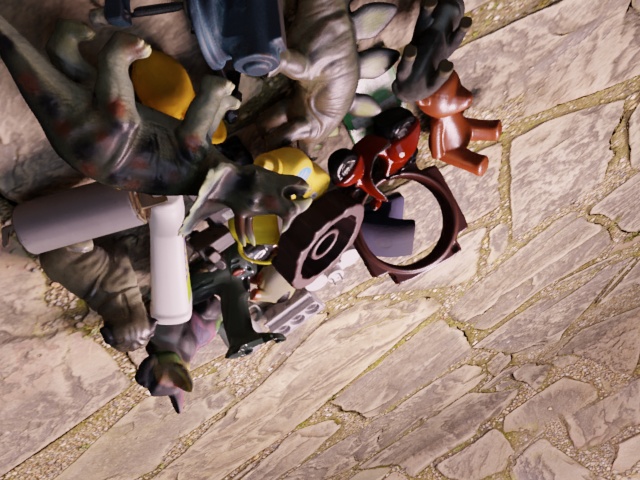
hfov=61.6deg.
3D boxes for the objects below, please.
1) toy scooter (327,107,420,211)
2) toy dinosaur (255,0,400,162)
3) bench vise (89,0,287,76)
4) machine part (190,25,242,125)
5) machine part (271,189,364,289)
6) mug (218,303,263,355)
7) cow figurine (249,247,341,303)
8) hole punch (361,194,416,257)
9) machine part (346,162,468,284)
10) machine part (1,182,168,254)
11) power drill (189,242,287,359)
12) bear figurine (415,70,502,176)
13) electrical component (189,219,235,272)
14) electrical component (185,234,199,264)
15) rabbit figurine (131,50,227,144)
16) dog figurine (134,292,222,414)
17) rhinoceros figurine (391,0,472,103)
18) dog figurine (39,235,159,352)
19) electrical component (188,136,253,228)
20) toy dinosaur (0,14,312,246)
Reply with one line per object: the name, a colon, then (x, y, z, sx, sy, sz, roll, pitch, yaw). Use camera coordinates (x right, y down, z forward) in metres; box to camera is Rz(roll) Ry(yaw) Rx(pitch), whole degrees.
toy scooter: (0.104, -0.127, 0.906, 0.184, 0.075, 0.135, -38, 126, -12)
toy dinosaur: (0.002, -0.255, 0.726, 0.199, 0.105, 0.470, -17, 148, -16)
bench vise: (-0.133, -0.279, 0.575, 0.241, 0.223, 0.129, -7, -174, 6)
machine part: (-0.130, -0.228, 0.708, 0.039, 0.084, 0.138, -3, 131, 13)
machine part: (-0.002, -0.003, 0.896, 0.179, 0.056, 0.179, -40, 158, -20)
mug: (-0.168, 0.180, 1.142, 0.109, 0.081, 0.107, -48, 143, -16)
cow figurine: (-0.046, 0.047, 1.061, 0.127, 0.086, 0.195, 19, 119, -37)
hole punch: (0.133, -0.018, 1.100, 0.116, 0.092, 0.142, -18, 145, -9)
machine part: (0.154, -0.034, 0.997, 0.201, 0.201, 0.087, -28, -178, -2)
machine part: (-0.333, -0.038, 0.757, 0.243, 0.079, 0.079, -15, 142, 3)
power drill: (-0.131, 0.095, 0.965, 0.232, 0.207, 0.086, -24, 169, 6)
bear figurine: (0.233, -0.215, 0.912, 0.120, 0.132, 0.195, -62, 154, -21)
electrical component: (-0.183, 0.010, 0.896, 0.078, 0.102, 0.045, -37, 128, -20)
electrical component: (-0.248, 0.018, 0.947, 0.094, 0.021, 0.063, -36, 142, 9)
rabbit figurine: (-0.207, -0.156, 0.705, 0.162, 0.122, 0.173, 3, 113, -26)
dog figurine: (-0.251, 0.201, 0.995, 0.191, 0.219, 0.108, 6, 134, -36)
rhinoceros figurine: (0.161, -0.276, 0.757, 0.073, 0.190, 0.112, 22, 159, 3)
dog figurine: (-0.343, 0.075, 0.813, 0.172, 0.191, 0.121, 10, 128, -37)
electrical component: (-0.153, -0.097, 0.848, 0.115, 0.058, 0.134, -31, 142, -1)
toy dinosaur: (-0.207, -0.116, 0.600, 0.404, 0.131, 0.192, 18, 89, -26)
